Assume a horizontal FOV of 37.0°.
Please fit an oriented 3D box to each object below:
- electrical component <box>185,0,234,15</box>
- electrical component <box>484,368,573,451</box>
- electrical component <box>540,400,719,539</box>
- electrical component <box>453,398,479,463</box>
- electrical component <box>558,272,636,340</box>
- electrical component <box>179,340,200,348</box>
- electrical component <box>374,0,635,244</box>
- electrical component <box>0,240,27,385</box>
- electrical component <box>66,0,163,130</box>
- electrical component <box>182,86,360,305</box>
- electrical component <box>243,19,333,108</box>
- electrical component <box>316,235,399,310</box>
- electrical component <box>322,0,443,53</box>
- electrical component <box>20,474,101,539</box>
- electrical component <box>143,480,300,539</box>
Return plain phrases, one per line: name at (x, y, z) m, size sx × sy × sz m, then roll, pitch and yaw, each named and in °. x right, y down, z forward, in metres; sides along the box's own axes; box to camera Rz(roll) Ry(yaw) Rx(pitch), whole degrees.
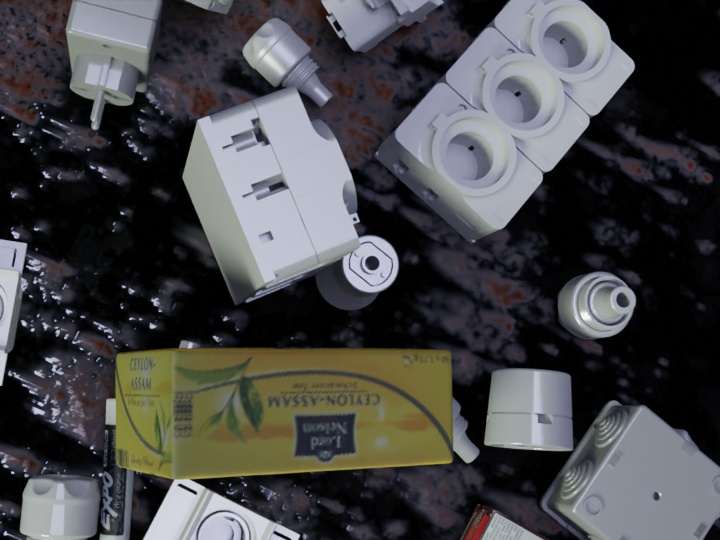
electrical component at (-0.101, -0.190, 0.634) m, size 0.080 × 0.080 × 0.051 m, roll 27°, pitch 105°, yaw -8°
electrical component at (0.107, 0.088, 0.680) m, size 0.055 × 0.055 × 0.047 m, roll 7°, pitch 78°, yaw -12°
electrical component at (0.180, 0.144, 0.691) m, size 0.100 × 0.048 × 0.099 m, roll 39°, pitch 76°, yaw -5°
electrical component at (0.051, 0.096, 0.676) m, size 0.035 × 0.035 × 0.061 m, roll -45°, pitch 97°, yaw -14°
electrical component at (0.156, 0.022, 0.694) m, size 0.043 × 0.062 × 0.043 m, roll 2°, pitch 83°, yaw -12°
electrical component at (-0.109, 0.073, 0.643) m, size 0.035 × 0.035 × 0.061 m, roll 16°, pitch 78°, yaw -10°
electrical component at (0.095, -0.105, 0.696) m, size 0.089 × 0.062 × 0.150 m, roll 42°, pitch 76°, yaw -5°
electrical component at (-0.216, 0.023, 0.610) m, size 0.042 × 0.064 × 0.081 m, roll 10°, pitch 81°, yaw -12°
electrical component at (-0.148, -0.120, 0.633) m, size 0.047 × 0.083 × 0.075 m, roll 12°, pitch 81°, yaw -11°
electrical component at (-0.051, -0.037, 0.609) m, size 0.062 × 0.150 × 0.089 m, roll -22°, pitch 89°, yaw -14°
electrical component at (-0.043, -0.128, 0.683) m, size 0.061 × 0.035 × 0.035 m, roll 44°, pitch 76°, yaw -7°
electrical component at (0.000, 0.000, 0.660) m, size 0.044 × 0.065 × 0.044 m, roll 2°, pitch 83°, yaw -13°
electrical component at (0.013, -0.170, 0.681) m, size 0.064 × 0.081 × 0.042 m, roll -33°, pitch 91°, yaw 15°
electrical component at (-0.172, 0.149, 0.615) m, size 0.043 × 0.043 × 0.062 m, roll 5°, pitch 83°, yaw -12°
electrical component at (-0.099, 0.189, 0.616) m, size 0.079 × 0.063 × 0.121 m, roll 29°, pitch 78°, yaw -8°
